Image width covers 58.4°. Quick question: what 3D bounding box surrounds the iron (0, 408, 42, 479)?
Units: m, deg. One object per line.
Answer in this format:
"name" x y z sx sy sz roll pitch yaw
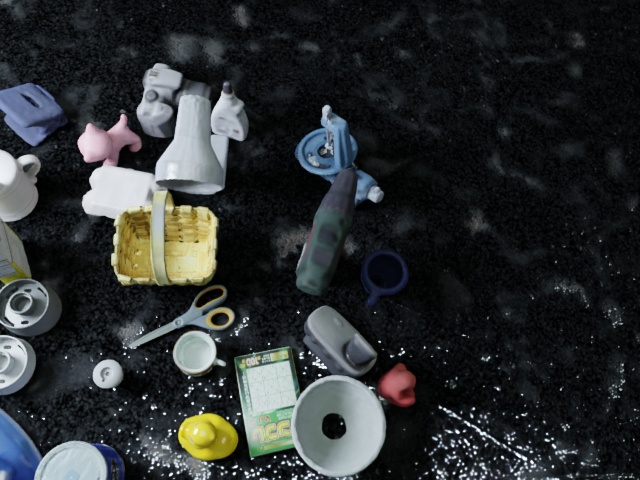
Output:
"iron" -0.541 0.330 0.900 0.258 0.141 0.119 33 68 5

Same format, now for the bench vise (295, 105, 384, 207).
"bench vise" 0.050 -0.170 1.131 0.207 0.219 0.121 25 68 2

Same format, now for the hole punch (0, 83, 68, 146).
"hole punch" -0.582 -0.265 1.150 0.108 0.091 0.101 40 69 8

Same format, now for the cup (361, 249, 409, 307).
"cup" 0.113 0.086 1.109 0.091 0.095 0.118 25 68 2

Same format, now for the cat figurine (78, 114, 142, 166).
"cat figurine" -0.423 -0.198 1.132 0.067 0.117 0.128 38 69 8

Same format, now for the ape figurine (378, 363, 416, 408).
"ape figurine" 0.148 0.263 1.048 0.076 0.092 0.078 9 68 -4

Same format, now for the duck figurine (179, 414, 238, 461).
"duck figurine" -0.192 0.335 0.976 0.104 0.086 0.077 16 68 -1

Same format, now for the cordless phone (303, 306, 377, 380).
"cordless phone" 0.043 0.172 1.018 0.147 0.185 0.094 42 70 9

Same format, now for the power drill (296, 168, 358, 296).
"power drill" 0.010 0.004 1.065 0.075 0.208 0.230 17 68 0

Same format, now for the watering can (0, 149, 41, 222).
"watering can" -0.598 -0.110 1.032 0.101 0.194 0.173 35 69 7

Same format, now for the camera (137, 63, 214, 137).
"camera" -0.298 -0.294 1.195 0.137 0.101 0.143 9 68 -4

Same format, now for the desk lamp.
"desk lamp" -0.238 -0.163 1.092 0.118 0.213 0.203 3 69 -6

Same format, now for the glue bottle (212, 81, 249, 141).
"glue bottle" -0.184 -0.265 1.161 0.078 0.173 0.037 17 68 -1

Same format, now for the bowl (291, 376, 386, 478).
"bowl" 0.029 0.330 1.015 0.167 0.074 0.167 3 69 -7

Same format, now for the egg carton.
"egg carton" -0.379 -0.086 1.121 0.150 0.069 0.107 10 68 -4
